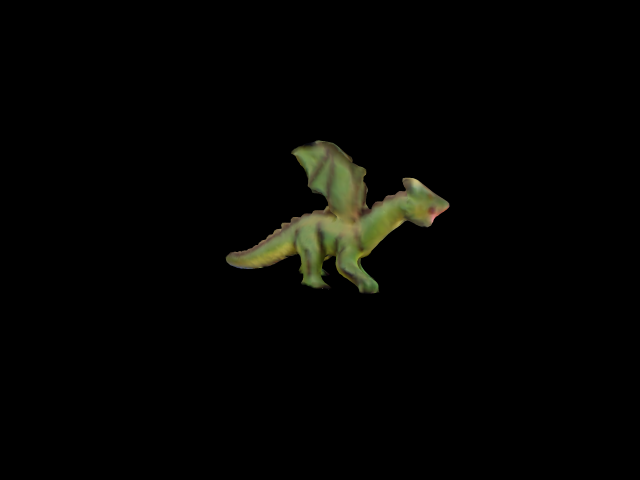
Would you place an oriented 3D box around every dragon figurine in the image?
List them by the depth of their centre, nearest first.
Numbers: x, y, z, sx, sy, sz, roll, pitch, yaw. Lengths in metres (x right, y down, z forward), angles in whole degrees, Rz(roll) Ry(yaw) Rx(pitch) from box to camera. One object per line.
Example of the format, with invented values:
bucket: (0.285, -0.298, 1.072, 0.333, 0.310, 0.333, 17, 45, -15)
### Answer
dragon figurine: (0.003, -0.043, 0.850, 0.410, 0.240, 0.123, 6, 12, 24)
